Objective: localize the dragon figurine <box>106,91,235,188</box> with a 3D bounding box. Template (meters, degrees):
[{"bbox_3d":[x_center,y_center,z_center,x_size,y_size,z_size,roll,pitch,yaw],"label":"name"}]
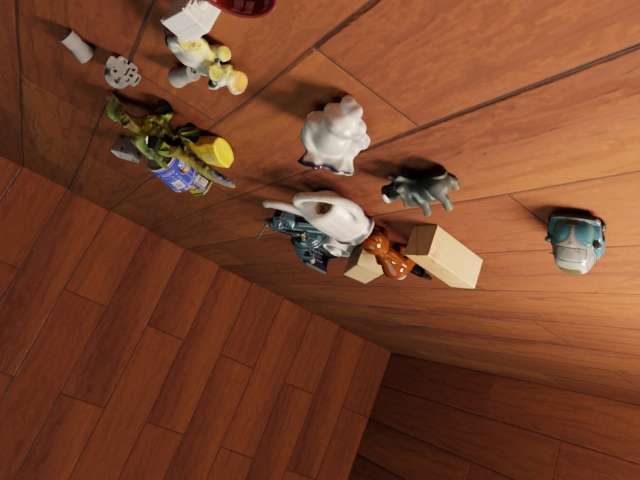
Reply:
[{"bbox_3d":[-0.416,-0.252,1.386,0.407,0.124,0.241,43,160,-13],"label":"dragon figurine"}]

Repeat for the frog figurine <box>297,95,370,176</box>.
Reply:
[{"bbox_3d":[0.033,-0.219,1.009,0.138,0.125,0.156,27,128,15],"label":"frog figurine"}]

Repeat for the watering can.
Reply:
[{"bbox_3d":[0.004,-0.073,1.453,0.221,0.105,0.347,34,161,-36],"label":"watering can"}]
